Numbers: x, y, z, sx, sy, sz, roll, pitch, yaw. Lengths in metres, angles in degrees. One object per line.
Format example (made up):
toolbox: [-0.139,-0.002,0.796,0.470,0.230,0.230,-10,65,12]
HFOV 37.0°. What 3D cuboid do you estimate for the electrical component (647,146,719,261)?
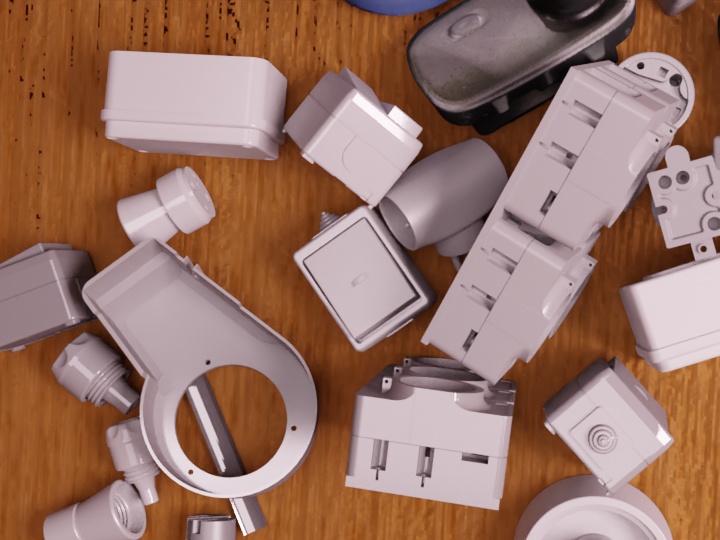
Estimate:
electrical component: [0.194,-0.039,0.630,0.048,0.055,0.066,-16,88,20]

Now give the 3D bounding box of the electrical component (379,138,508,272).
electrical component: [0.062,-0.036,0.723,0.077,0.043,0.079,-32,118,-15]

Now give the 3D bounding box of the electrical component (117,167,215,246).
electrical component: [-0.136,-0.042,0.758,0.055,0.045,0.045,-28,86,8]

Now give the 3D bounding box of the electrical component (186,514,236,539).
electrical component: [-0.106,0.198,0.759,0.040,0.040,0.046,1,86,9]

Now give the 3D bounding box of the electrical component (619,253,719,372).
electrical component: [0.223,0.019,0.669,0.109,0.109,0.056,-19,85,9]

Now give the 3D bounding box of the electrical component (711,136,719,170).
electrical component: [0.246,-0.059,0.687,0.076,0.083,0.047,0,91,47]

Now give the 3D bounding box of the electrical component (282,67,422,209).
electrical component: [-0.006,-0.092,0.716,0.062,0.096,0.061,37,97,-22]

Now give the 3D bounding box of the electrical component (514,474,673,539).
electrical component: [0.154,0.194,0.705,0.108,0.060,0.108,0,90,9]

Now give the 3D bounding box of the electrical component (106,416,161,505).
electrical component: [-0.158,0.137,0.769,0.035,0.035,0.061,-17,90,9]

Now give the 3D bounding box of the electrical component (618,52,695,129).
electrical component: [0.187,-0.111,0.704,0.055,0.047,0.055,0,91,9]

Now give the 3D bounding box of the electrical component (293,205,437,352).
electrical component: [0.000,0.000,0.728,0.062,0.061,0.096,-35,85,8]

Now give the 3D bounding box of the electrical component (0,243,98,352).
electrical component: [-0.240,0.022,0.766,0.096,0.062,0.061,-20,87,9]

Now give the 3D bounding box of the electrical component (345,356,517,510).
electrical component: [0.050,0.095,0.676,0.089,0.150,0.061,7,93,9]

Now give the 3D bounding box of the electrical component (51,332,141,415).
electrical component: [-0.185,0.077,0.768,0.062,0.043,0.043,39,96,6]

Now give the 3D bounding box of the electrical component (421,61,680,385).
electrical component: [0.121,-0.029,0.657,0.060,0.105,0.186,33,113,14]

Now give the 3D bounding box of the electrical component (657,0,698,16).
electrical component: [0.204,-0.224,0.693,0.062,0.061,0.096,-33,86,8]

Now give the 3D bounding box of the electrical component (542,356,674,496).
electrical component: [0.160,0.096,0.686,0.061,0.096,0.061,-42,84,7]

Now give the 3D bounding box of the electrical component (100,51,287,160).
electrical component: [-0.112,-0.111,0.737,0.113,0.078,0.057,4,88,9]

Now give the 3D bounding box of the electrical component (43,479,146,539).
electrical component: [-0.193,0.182,0.772,0.065,0.044,0.044,-23,87,13]
